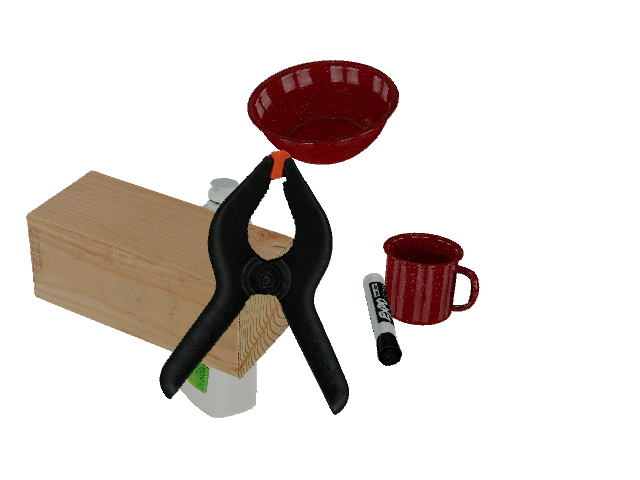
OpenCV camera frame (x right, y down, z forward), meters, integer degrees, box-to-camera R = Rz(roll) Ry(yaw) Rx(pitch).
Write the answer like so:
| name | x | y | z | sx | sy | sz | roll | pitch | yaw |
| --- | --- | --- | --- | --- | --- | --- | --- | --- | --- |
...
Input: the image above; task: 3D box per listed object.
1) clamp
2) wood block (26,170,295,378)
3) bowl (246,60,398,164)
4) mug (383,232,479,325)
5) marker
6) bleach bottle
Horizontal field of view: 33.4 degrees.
| name | x | y | z | sx | sy | sz | roll | pitch | yaw |
| --- | --- | --- | --- | --- | --- | --- | --- | --- | --- |
| clamp | -0.045 | 0.029 | 0.679 | 0.120 | 0.171 | 0.039 | -3 | 1 | -9 |
| wood block | -0.133 | 0.024 | 0.893 | 0.206 | 0.090 | 0.090 | 18 | 36 | 21 |
| bowl | 0.004 | -0.129 | 1.145 | 0.162 | 0.055 | 0.162 | -4 | 40 | 3 |
| mug | 0.127 | 0.048 | 1.239 | 0.117 | 0.081 | 0.093 | 12 | 25 | 20 |
| marker | 0.050 | 0.064 | 0.869 | 0.020 | 0.020 | 0.121 | 0 | 28 | -4 |
| bleach bottle | -0.106 | 0.054 | 1.111 | 0.067 | 0.251 | 0.103 | -12 | 28 | -31 |
